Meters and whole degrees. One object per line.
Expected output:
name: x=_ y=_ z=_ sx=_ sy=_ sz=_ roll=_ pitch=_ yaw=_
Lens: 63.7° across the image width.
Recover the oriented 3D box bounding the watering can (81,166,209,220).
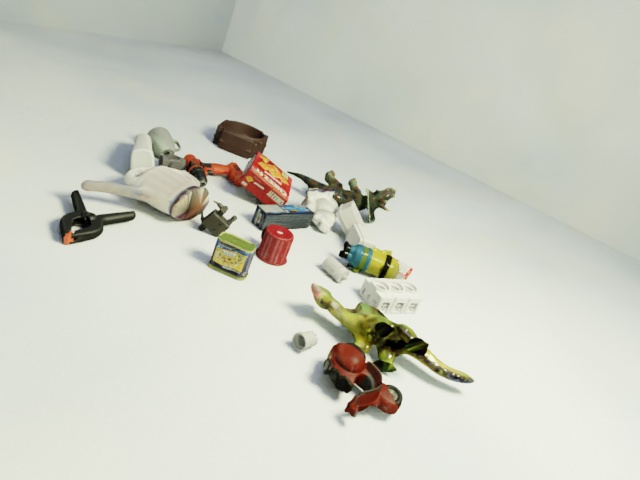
watering can: x=-0.445 y=-0.130 z=1.396 sx=0.225 sy=0.102 sz=0.352 roll=29 pitch=25 yaw=15

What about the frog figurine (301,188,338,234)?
frog figurine: x=0.005 y=-0.087 z=1.732 sx=0.137 sy=0.121 sz=0.162 roll=11 pitch=60 yaw=-44

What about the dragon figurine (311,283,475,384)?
dragon figurine: x=0.155 y=0.212 z=1.228 sx=0.408 sy=0.121 sz=0.246 roll=26 pitch=15 yaw=-13
